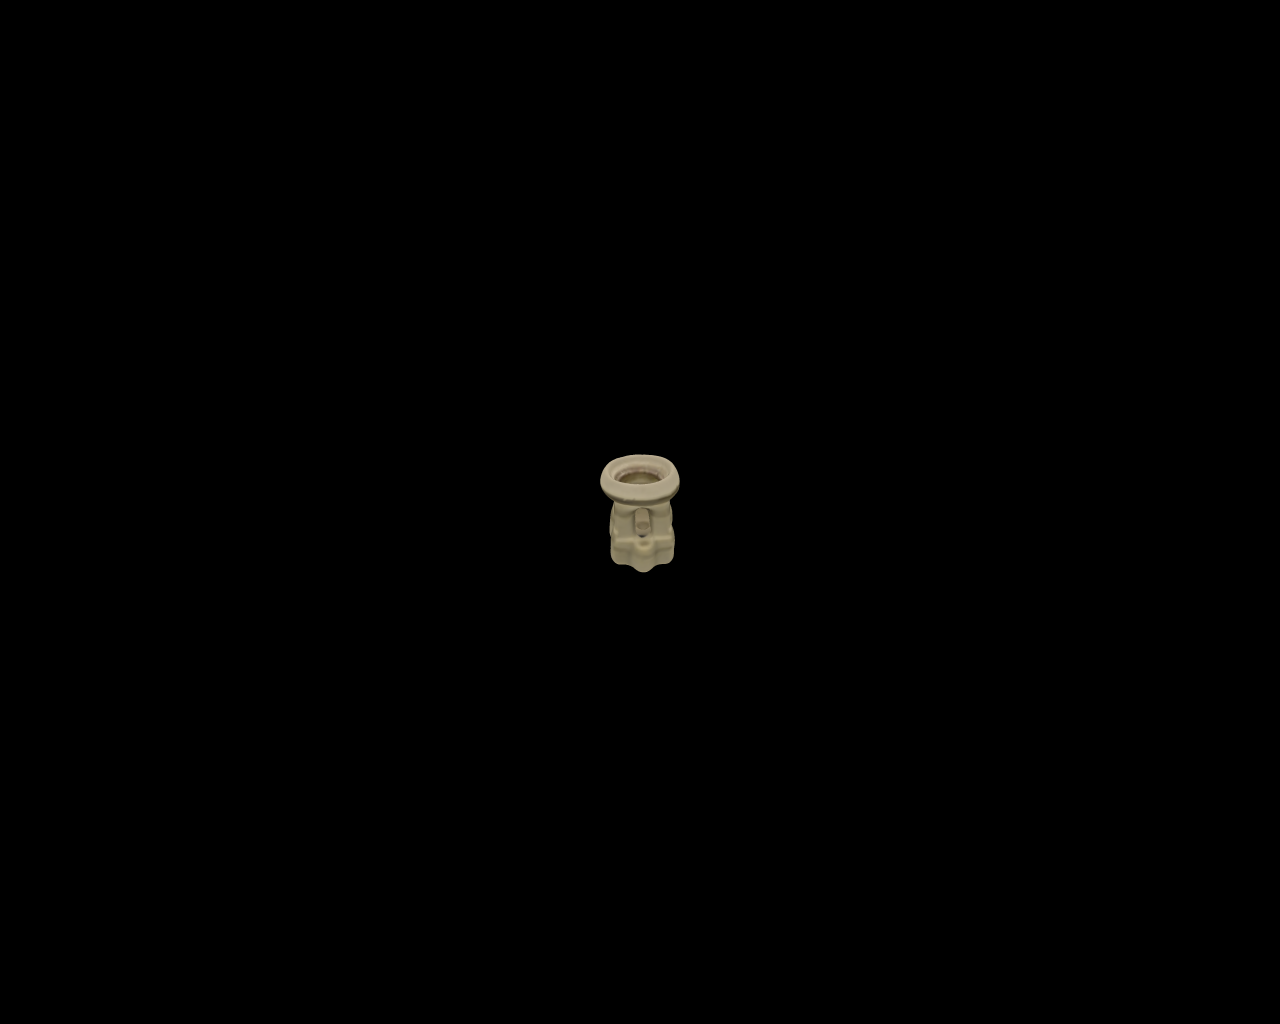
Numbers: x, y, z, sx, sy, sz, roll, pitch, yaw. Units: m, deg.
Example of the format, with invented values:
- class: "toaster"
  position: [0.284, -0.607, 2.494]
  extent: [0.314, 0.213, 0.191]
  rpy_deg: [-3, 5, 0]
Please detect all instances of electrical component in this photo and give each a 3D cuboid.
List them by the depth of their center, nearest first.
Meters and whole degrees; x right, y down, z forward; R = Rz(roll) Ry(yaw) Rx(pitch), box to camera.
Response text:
- class: "electrical component"
  position: [0.001, -0.003, 0.650]
  extent: [0.048, 0.055, 0.066]
  rpy_deg: [-2, 31, -3]
